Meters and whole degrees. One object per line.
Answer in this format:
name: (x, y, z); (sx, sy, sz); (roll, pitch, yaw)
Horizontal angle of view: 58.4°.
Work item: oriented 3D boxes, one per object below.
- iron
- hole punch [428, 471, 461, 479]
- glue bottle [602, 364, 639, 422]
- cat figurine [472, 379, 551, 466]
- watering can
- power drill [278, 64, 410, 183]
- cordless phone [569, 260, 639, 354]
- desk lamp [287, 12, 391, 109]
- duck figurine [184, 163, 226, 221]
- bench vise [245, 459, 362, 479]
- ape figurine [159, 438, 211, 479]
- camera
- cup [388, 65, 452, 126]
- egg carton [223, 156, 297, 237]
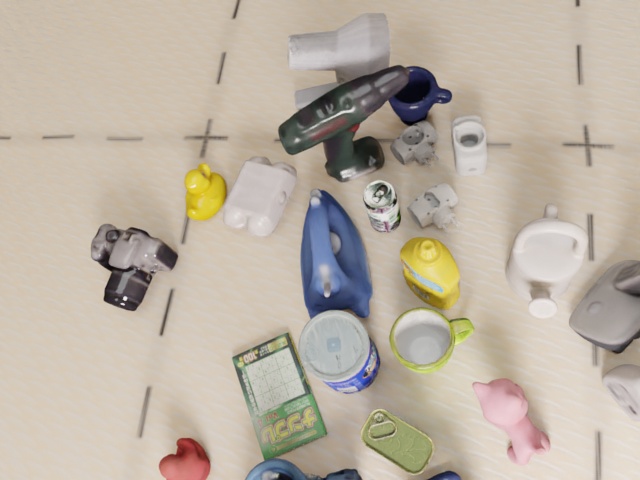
iron: (0.009, 0.003, 0.944); (0.118, 0.142, 0.258); (-13, 66, 7)
hole punch: (0.166, 0.380, 0.784); (0.108, 0.091, 0.101); (-29, 65, 0)
glue bottle: (0.426, 0.195, 0.756); (0.037, 0.173, 0.078); (-32, 65, -1)
cat figurine: (0.269, 0.247, 0.800); (0.067, 0.118, 0.127); (-33, 65, -2)
watering can: (0.332, 0.026, 0.834); (0.101, 0.194, 0.173); (-13, 66, 8)
power drill: (0.051, -0.189, 0.976); (0.229, 0.209, 0.075); (-23, 65, 3)
cordless phone: (0.432, 0.076, 0.796); (0.094, 0.185, 0.148); (36, 80, 23)
desk lamp: (0.032, -0.296, 1.020); (0.203, 0.214, 0.118); (-11, 66, 9)
duck figurine: (-0.224, -0.094, 1.066); (0.077, 0.086, 0.104); (14, 72, 18)
bench vise: (-0.033, 0.342, 0.773); (0.207, 0.220, 0.121); (-29, 65, 0)
ape figurine: (-0.215, 0.348, 0.882); (0.076, 0.092, 0.078); (26, 76, 21)
camera: (-0.353, 0.049, 1.029); (0.143, 0.101, 0.137); (13, 72, 17)
cup: (0.180, -0.249, 1.034); (0.117, 0.095, 0.092); (12, 72, 17)
egg carton: (-0.108, -0.080, 1.044); (0.107, 0.069, 0.150); (16, 73, 18)
